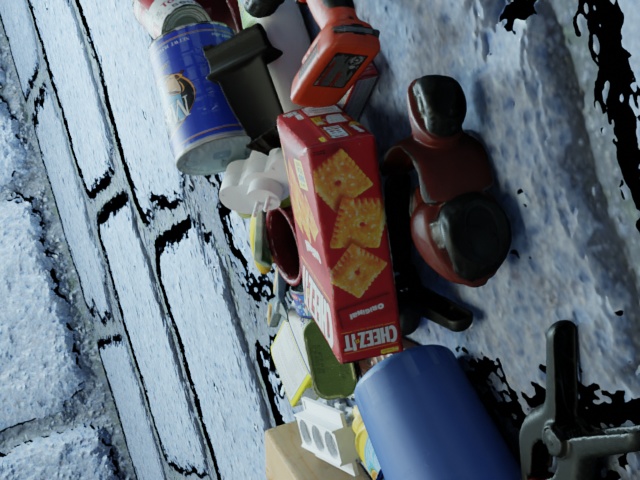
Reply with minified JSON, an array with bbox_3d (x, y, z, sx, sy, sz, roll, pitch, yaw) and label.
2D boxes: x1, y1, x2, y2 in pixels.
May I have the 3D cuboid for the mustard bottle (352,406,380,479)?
[{"bbox_3d":[0.088,0.247,1.176,0.192,0.058,0.096,49,147,46],"label":"mustard bottle"}]

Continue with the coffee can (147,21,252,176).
[{"bbox_3d":[-0.126,-0.156,1.182,0.103,0.102,0.140,129,127,-64],"label":"coffee can"}]

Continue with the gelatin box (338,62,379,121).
[{"bbox_3d":[0.022,-0.167,1.085,0.073,0.030,0.089,63,156,21],"label":"gelatin box"}]

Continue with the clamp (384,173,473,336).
[{"bbox_3d":[0.086,0.049,1.071,0.210,0.036,0.164,111,140,-59],"label":"clamp"}]

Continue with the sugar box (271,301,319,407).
[{"bbox_3d":[-0.015,0.139,1.368,0.093,0.048,0.176,67,154,22],"label":"sugar box"}]

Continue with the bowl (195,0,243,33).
[{"bbox_3d":[-0.099,-0.241,1.289,0.162,0.055,0.162,49,148,47],"label":"bowl"}]

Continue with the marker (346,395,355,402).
[{"bbox_3d":[0.038,0.187,1.309,0.121,0.020,0.020,2,107,67],"label":"marker"}]

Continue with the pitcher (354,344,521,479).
[{"bbox_3d":[0.116,0.229,0.993,0.145,0.149,0.243,100,150,-55],"label":"pitcher"}]

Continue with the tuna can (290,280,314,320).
[{"bbox_3d":[0.012,0.059,1.193,0.086,0.086,0.034,15,121,65],"label":"tuna can"}]

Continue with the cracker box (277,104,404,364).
[{"bbox_3d":[0.016,-0.011,1.031,0.164,0.072,0.214,-124,25,-69],"label":"cracker box"}]

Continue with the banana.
[{"bbox_3d":[-0.065,-0.017,1.388,0.198,0.037,0.069,126,127,-63],"label":"banana"}]

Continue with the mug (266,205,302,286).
[{"bbox_3d":[-0.008,0.001,1.204,0.093,0.081,0.117,66,157,20],"label":"mug"}]

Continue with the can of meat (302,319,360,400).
[{"bbox_3d":[0.015,0.124,1.222,0.084,0.057,0.102,-66,-35,-76],"label":"can of meat"}]

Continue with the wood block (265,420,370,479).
[{"bbox_3d":[0.011,0.331,1.380,0.206,0.090,0.091,49,148,48],"label":"wood block"}]

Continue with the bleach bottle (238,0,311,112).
[{"bbox_3d":[-0.050,-0.233,1.172,0.103,0.068,0.251,169,87,-68],"label":"bleach bottle"}]

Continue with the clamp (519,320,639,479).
[{"bbox_3d":[0.207,0.161,0.859,0.120,0.039,0.171,-121,28,-46],"label":"clamp"}]

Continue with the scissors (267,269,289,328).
[{"bbox_3d":[-0.048,0.067,1.357,0.202,0.016,0.096,132,145,-76],"label":"scissors"}]

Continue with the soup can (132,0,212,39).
[{"bbox_3d":[-0.179,-0.270,1.293,0.102,0.068,0.068,47,146,47],"label":"soup can"}]

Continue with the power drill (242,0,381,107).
[{"bbox_3d":[-0.015,-0.225,1.031,0.185,0.057,0.188,-48,52,52],"label":"power drill"}]

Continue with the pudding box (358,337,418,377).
[{"bbox_3d":[0.082,0.150,1.149,0.114,0.039,0.090,23,127,63],"label":"pudding box"}]
